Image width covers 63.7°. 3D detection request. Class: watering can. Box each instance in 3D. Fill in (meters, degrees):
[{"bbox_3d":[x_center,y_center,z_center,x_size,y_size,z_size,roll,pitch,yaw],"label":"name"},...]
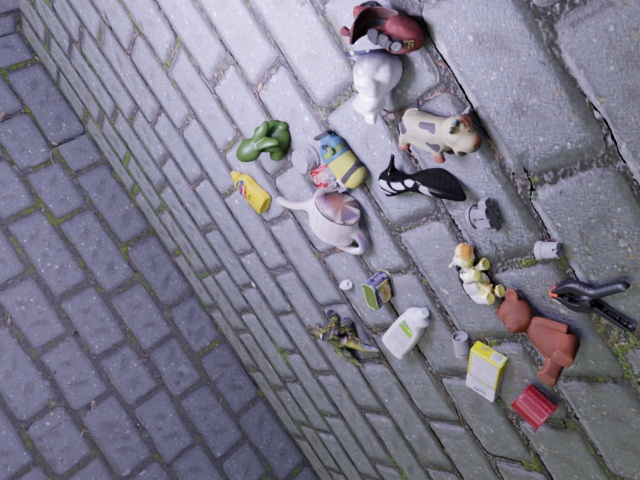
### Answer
[{"bbox_3d":[0.005,-0.079,1.576,0.350,0.106,0.219,34,151,13],"label":"watering can"}]

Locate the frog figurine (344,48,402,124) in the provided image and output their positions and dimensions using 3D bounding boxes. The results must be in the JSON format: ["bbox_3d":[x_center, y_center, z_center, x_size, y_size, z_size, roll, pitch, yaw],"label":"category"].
[{"bbox_3d":[0.124,-0.338,1.142,0.122,0.139,0.158,-2,101,23],"label":"frog figurine"}]

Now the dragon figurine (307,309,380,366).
[{"bbox_3d":[0.101,0.398,1.966,0.414,0.123,0.238,24,155,44],"label":"dragon figurine"}]
